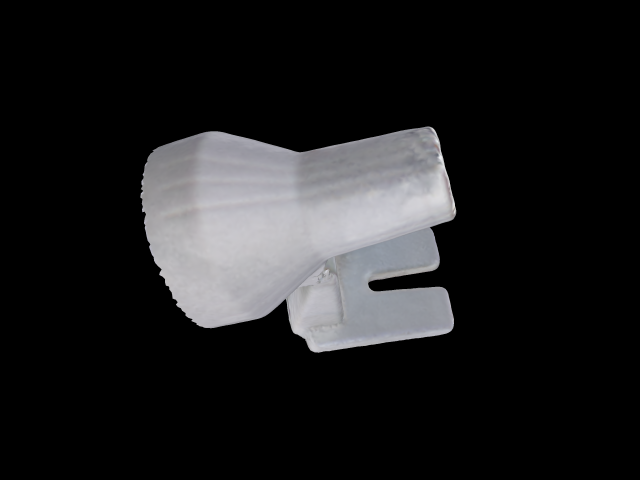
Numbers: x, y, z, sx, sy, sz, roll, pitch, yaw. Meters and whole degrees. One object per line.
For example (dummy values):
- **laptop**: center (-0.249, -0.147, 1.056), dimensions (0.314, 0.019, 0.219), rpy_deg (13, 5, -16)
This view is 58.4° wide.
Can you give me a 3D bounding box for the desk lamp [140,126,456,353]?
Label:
- **desk lamp**: center (0.004, 0.001, 0.400), dimensions (0.203, 0.213, 0.118), rpy_deg (-8, 66, -3)
